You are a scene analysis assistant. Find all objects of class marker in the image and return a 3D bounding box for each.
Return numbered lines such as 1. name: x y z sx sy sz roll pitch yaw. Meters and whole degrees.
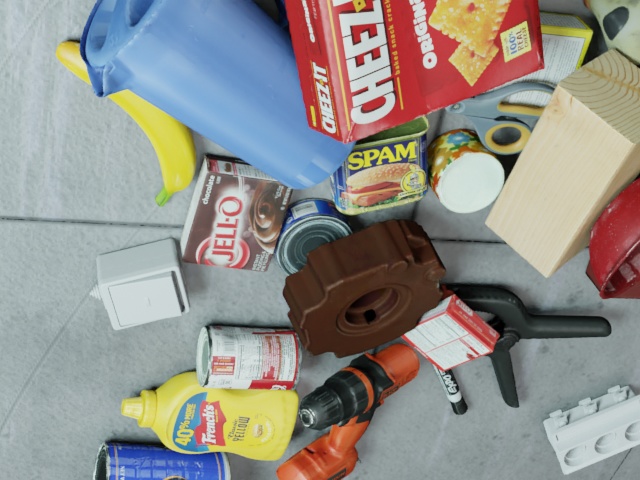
1. marker: 0.152 0.167 1.270 0.020 0.020 0.121 -25 126 2

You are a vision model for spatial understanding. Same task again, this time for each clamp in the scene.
1. clamp: 0.223 0.103 1.232 0.165 0.036 0.209 -40 122 22

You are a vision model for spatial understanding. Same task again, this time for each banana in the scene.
1. banana: -0.165 -0.111 0.987 0.069 0.037 0.197 -26 126 3

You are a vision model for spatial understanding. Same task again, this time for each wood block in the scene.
1. wood block: 0.251 -0.070 1.038 0.090 0.091 0.206 -33 157 -32

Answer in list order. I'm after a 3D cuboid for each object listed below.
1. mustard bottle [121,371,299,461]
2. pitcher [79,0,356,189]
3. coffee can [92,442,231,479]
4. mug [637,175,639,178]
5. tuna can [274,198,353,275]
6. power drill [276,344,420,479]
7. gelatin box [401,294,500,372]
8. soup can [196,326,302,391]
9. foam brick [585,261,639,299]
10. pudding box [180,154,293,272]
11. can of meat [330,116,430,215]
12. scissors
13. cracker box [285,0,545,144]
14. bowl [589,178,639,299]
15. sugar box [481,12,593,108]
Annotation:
1. mustard bottle: -0.125 0.194 1.189 0.191 0.058 0.096 9 114 -19
2. pitcher: -0.073 -0.155 0.937 0.149 0.145 0.242 -37 129 25
3. coffee can: -0.181 0.284 1.208 0.140 0.103 0.103 7 121 -19
4. mug: 0.342 -0.024 1.154 0.117 0.081 0.093 2 122 -16
5. tuna can: -0.007 0.001 1.107 0.086 0.034 0.086 -7 125 -10
6. power drill: 0.019 0.208 1.187 0.184 0.057 0.188 -20 147 -46
7. gelatin box: 0.142 0.103 1.182 0.073 0.030 0.089 41 141 -15
8. soup can: -0.077 0.127 1.152 0.102 0.068 0.068 4 122 -17
9. foam brick: 0.353 0.032 1.213 0.078 0.053 0.051 2 122 -17
10. pudding box: -0.084 -0.025 1.066 0.090 0.039 0.114 7 121 -19
11. can of meat: 0.057 -0.079 1.058 0.102 0.057 0.084 -11 128 -7
12. scissors: 0.134 -0.117 1.028 0.201 0.016 0.096 -4 138 -9
13. cracker box: 0.083 -0.194 0.898 0.213 0.072 0.164 -23 119 -22
14. bowl: 0.316 -0.016 1.043 0.162 0.055 0.162 -34 156 -18
15. sugar box: 0.163 -0.176 1.028 0.176 0.048 0.093 5 123 -14
